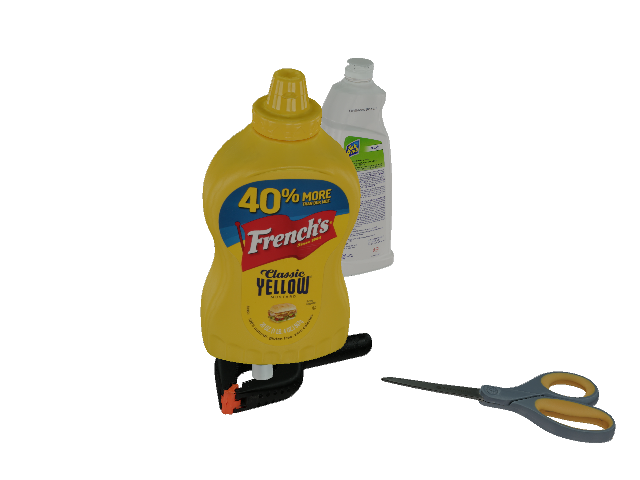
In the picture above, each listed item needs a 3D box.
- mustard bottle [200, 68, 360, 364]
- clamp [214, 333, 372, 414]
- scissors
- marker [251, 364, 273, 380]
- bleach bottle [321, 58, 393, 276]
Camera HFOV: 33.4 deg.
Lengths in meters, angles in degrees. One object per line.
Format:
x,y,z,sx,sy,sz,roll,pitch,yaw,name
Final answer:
-0.024,-0.014,0.658,0.096,0.192,0.058,-1,32,-9,mustard bottle
-0.042,0.127,1.142,0.165,0.036,0.209,14,26,12,clamp
0.162,0.130,0.948,0.202,0.016,0.096,16,29,15,scissors
-0.052,0.065,0.934,0.020,0.121,0.020,0,22,0,marker
0.043,-0.085,1.225,0.102,0.251,0.068,-12,31,-30,bleach bottle
